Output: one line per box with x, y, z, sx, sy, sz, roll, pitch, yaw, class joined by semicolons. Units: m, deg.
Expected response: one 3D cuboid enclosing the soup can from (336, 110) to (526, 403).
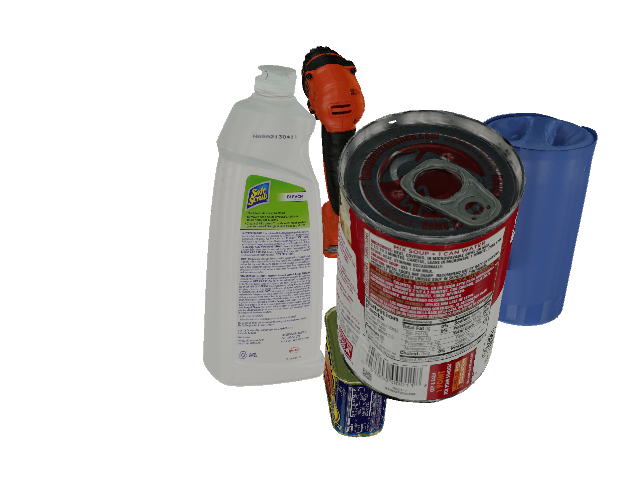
0.040;0.009;0.421;0.068;0.068;0.102;0;-43;1;soup can

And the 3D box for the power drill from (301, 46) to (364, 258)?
0.015;-0.090;1.057;0.057;0.188;0.184;-8;23;-1;power drill

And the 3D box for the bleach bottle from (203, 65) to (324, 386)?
-0.037;-0.012;0.846;0.102;0.251;0.068;-4;21;-26;bleach bottle

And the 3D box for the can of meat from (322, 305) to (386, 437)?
0.034;0.127;1.032;0.057;0.084;0.102;-3;41;-7;can of meat

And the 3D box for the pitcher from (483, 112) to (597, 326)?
0.242;-0.021;1.278;0.149;0.243;0.145;1;25;-1;pitcher
